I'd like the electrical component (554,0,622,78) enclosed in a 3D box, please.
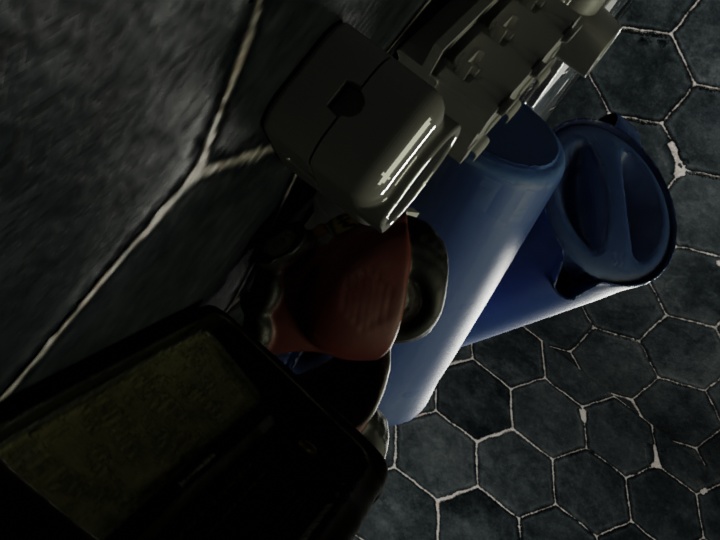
[{"bbox_3d":[0.149,-0.188,0.753,0.043,0.077,0.079,-47,172,-45],"label":"electrical component"}]

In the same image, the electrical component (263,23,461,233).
[{"bbox_3d":[0.002,-0.055,0.452,0.053,0.059,0.095,-52,175,-3],"label":"electrical component"}]

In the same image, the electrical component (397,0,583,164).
[{"bbox_3d":[0.069,-0.117,0.596,0.121,0.063,0.078,-48,174,-38],"label":"electrical component"}]

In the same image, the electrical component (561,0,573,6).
[{"bbox_3d":[0.113,-0.179,0.654,0.077,0.044,0.079,-52,179,1],"label":"electrical component"}]

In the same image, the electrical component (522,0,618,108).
[{"bbox_3d":[0.159,-0.202,0.860,0.108,0.056,0.108,-48,174,-40],"label":"electrical component"}]

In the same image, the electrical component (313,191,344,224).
[{"bbox_3d":[-0.003,-0.048,0.601,0.035,0.035,0.061,-47,171,-46],"label":"electrical component"}]

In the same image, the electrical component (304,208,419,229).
[{"bbox_3d":[-0.005,-0.013,0.655,0.081,0.064,0.042,-53,168,12],"label":"electrical component"}]
